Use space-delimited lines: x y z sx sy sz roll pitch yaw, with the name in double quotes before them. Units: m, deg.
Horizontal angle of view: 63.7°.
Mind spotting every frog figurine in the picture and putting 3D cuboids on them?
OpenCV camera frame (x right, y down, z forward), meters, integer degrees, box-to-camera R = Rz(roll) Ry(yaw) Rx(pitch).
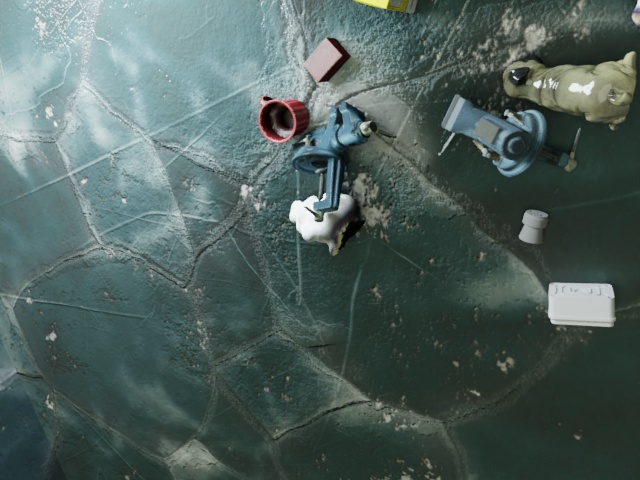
"frog figurine" 0.003 -0.058 1.145 0.161 0.121 0.138 34 86 21

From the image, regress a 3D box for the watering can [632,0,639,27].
"watering can" 0.609 -0.406 0.740 0.349 0.105 0.220 15 114 21
